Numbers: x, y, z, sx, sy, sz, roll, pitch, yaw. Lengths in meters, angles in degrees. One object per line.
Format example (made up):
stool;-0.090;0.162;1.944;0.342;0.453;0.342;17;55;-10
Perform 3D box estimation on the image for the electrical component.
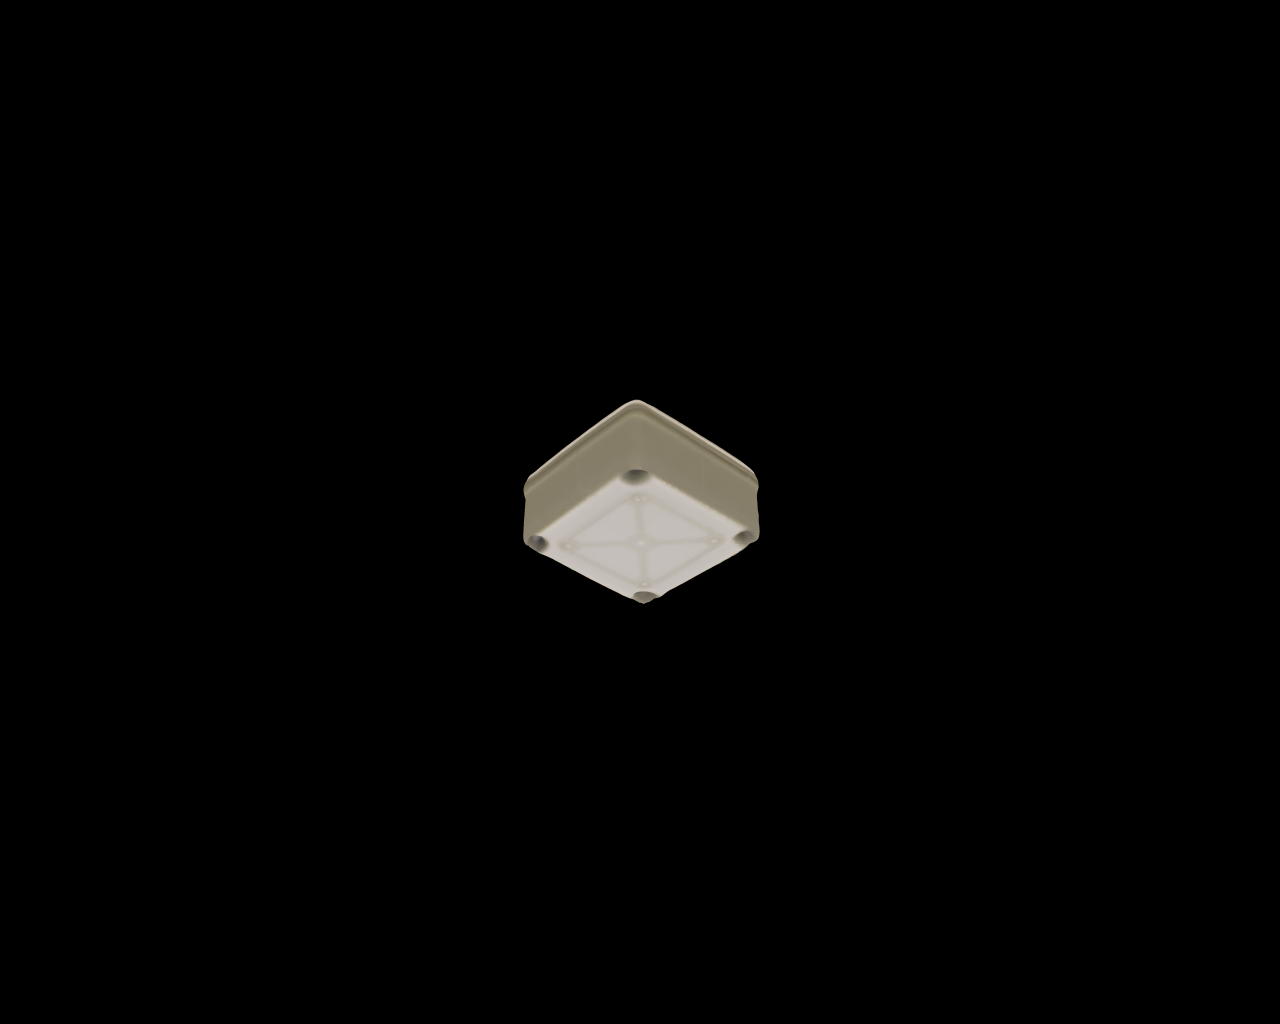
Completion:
electrical component;0.001;-0.003;0.650;0.108;0.056;0.108;29;-46;-33
